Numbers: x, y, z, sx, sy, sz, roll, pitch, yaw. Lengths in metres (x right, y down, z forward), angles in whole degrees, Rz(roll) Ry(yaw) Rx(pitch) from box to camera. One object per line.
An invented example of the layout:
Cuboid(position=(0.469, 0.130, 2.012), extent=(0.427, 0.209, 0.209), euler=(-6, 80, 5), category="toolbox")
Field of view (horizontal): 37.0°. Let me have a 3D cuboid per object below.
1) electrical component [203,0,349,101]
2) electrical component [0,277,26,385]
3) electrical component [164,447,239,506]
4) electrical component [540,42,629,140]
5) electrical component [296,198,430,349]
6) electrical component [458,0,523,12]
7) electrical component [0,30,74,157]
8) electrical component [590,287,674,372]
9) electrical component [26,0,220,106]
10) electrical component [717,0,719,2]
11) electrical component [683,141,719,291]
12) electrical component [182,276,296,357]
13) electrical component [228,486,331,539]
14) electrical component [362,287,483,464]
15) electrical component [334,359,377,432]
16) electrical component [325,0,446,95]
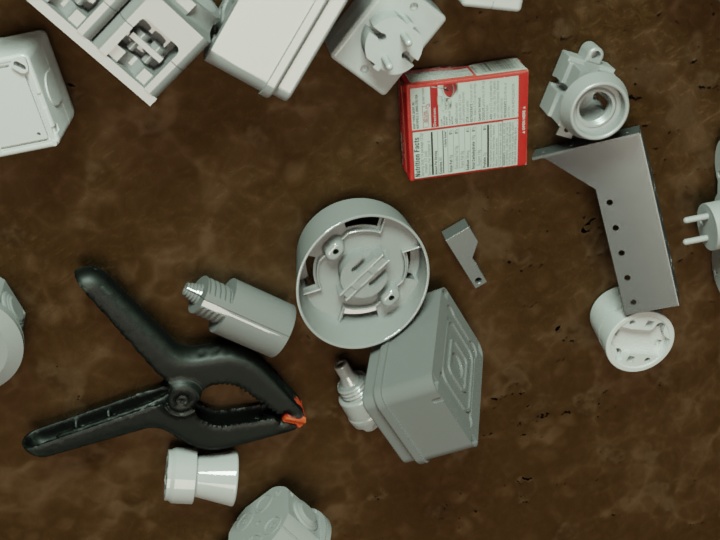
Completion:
Cuboid(position=(-0.046, -0.171, 0.671), extent=(0.057, 0.078, 0.113), euler=(27, 111, -19), category="electrical component")
Cuboid(position=(-0.278, 0.043, 0.763), extent=(0.080, 0.051, 0.080), euler=(-4, 119, -8), category="electrical component")
Cuboid(position=(-0.127, 0.165, 0.861), extent=(0.055, 0.045, 0.045), euler=(5, 117, -12), category="electrical component")
Cuboid(position=(0.157, -0.119, 0.748), extent=(0.048, 0.055, 0.066), euler=(12, 116, -16), category="electrical component")
Cuboid(position=(0.000, 0.000, 0.781), extent=(0.099, 0.064, 0.099), euler=(-4, 119, -8), category="electrical component")
Cuboid(position=(0.098, -0.196, 0.689), extent=(0.077, 0.065, 0.047), euler=(3, 118, -12), category="electrical component")
Cuboid(position=(-0.239, -0.109, 0.684), extent=(0.096, 0.061, 0.061), euler=(-10, 120, 5), category="electrical component")
Cuboid(position=(0.214, 0.045, 0.853), extent=(0.055, 0.047, 0.055), euler=(-4, 119, -8), category="electrical component")
Cuboid(position=(-0.160, -0.182, 0.637), extent=(0.062, 0.089, 0.150), euler=(-42, 117, 14), category="electrical component")
Cuboid(position=(0.234, -0.201, 0.726), extent=(0.046, 0.040, 0.040), euler=(-2, 119, -2), category="electrical component")
Cuboid(position=(0.281, -0.036, 0.817), extent=(0.074, 0.052, 0.138), euler=(-11, 120, -4), category="electrical component")
Cuboid(position=(-0.093, 0.030, 0.793), extent=(0.081, 0.043, 0.043), euler=(26, 111, -22), category="electrical component")
Cuboid(position=(-0.067, 0.222, 0.884), extent=(0.080, 0.080, 0.051), euler=(-39, 112, 12), category="electrical component")
Cuboid(position=(0.048, 0.078, 0.802), extent=(0.057, 0.113, 0.078), euler=(-20, 122, 23), category="electrical component")
Cuboid(position=(-0.002, 0.097, 0.851), extent=(0.035, 0.035, 0.061), euler=(-27, 117, 5), category="electrical component")
Cuboid(position=(0.019, -0.150, 0.694), extent=(0.047, 0.076, 0.065), euler=(33, 109, -24), category="electrical component")
